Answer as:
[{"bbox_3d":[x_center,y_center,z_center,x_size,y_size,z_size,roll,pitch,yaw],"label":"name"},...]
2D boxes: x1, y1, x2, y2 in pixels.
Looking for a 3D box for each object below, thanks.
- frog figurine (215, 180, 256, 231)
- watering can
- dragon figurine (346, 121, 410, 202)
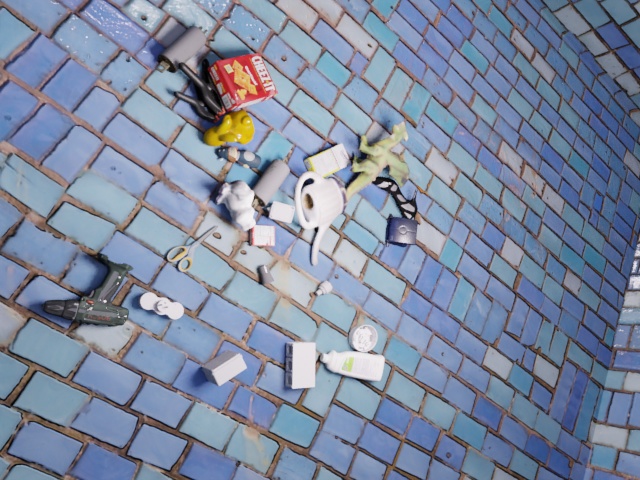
[{"bbox_3d":[-0.263,-0.119,1.737,0.135,0.160,0.125,-49,-2,34],"label":"frog figurine"},{"bbox_3d":[0.006,-0.096,1.916,0.227,0.343,0.104,-26,23,-37],"label":"watering can"},{"bbox_3d":[0.242,-0.283,2.036,0.242,0.412,0.122,18,-4,-5],"label":"dragon figurine"}]
